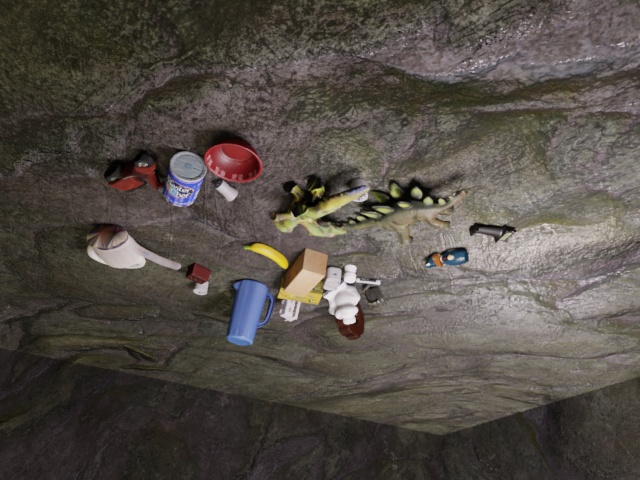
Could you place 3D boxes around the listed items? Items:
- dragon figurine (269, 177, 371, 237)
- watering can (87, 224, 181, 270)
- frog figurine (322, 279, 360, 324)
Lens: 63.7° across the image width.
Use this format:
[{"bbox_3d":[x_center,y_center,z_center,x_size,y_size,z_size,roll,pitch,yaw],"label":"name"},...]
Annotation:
[{"bbox_3d":[0.005,-0.080,1.581,0.409,0.124,0.239,-3,-25,29],"label":"dragon figurine"},{"bbox_3d":[-0.695,0.038,1.870,0.347,0.106,0.219,2,-34,10],"label":"watering can"},{"bbox_3d":[0.100,0.252,2.013,0.138,0.161,0.120,-29,-20,-13],"label":"frog figurine"}]
